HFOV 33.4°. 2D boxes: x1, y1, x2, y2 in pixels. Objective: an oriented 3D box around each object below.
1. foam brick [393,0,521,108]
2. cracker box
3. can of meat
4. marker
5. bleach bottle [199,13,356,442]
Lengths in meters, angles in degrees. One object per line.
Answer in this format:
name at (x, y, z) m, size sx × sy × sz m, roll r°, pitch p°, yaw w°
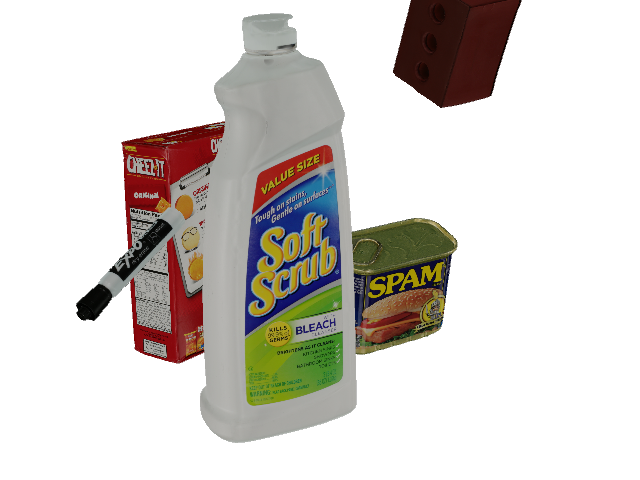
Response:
foam brick at (0.090, -0.137, 0.715) m, size 0.051 × 0.078 × 0.053 m, roll -20°, pitch 48°, yaw -35°
cracker box at (-0.116, -0.004, 1.071) m, size 0.072 × 0.214 × 0.163 m, roll 9°, pitch 18°, yaw 34°
can of meat at (0.056, 0.037, 0.865) m, size 0.102 × 0.084 × 0.057 m, roll -13°, pitch 35°, yaw -24°
marker at (-0.148, 0.018, 0.832) m, size 0.020 × 0.020 × 0.121 m, roll 0°, pitch 40°, yaw 42°
bleach bottle at (-0.031, -0.008, 0.648) m, size 0.102 × 0.251 × 0.068 m, roll -11°, pitch 21°, yaw -21°
